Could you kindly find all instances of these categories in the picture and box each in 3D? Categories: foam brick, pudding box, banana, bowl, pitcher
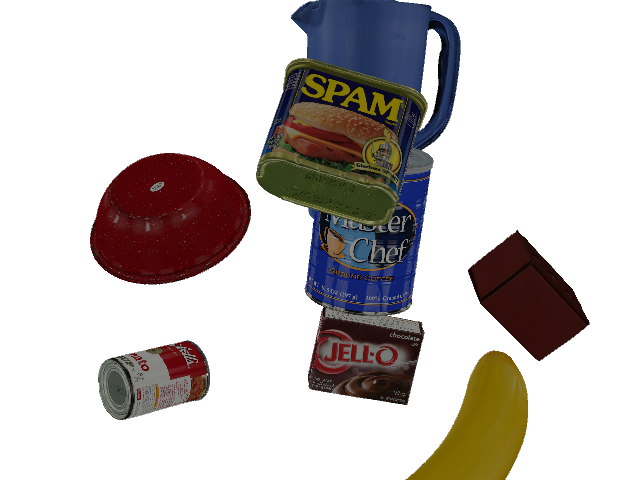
[{"bbox_3d":[0.161,0.043,0.826,0.051,0.078,0.053,-40,24,16],"label":"foam brick"},{"bbox_3d":[0.049,0.124,1.163,0.113,0.090,0.039,9,24,-4],"label":"pudding box"},{"bbox_3d":[0.062,0.116,0.553,0.070,0.037,0.197,20,40,38],"label":"banana"},{"bbox_3d":[-0.151,-0.034,1.026,0.162,0.162,0.055,0,-44,12],"label":"bowl"},{"bbox_3d":[0.056,-0.139,1.152,0.149,0.243,0.144,8,12,26],"label":"pitcher"}]

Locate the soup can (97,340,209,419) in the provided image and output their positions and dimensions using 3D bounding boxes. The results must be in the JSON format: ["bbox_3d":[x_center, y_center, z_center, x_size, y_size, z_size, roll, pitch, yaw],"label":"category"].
[{"bbox_3d":[-0.180,0.151,1.154,0.102,0.068,0.069,-9,6,-42],"label":"soup can"}]

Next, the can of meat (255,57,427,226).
[{"bbox_3d":[0.013,-0.066,0.727,0.102,0.084,0.057,17,-28,1],"label":"can of meat"}]

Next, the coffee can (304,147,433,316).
[{"bbox_3d":[0.043,-0.014,0.984,0.103,0.140,0.103,6,18,-2],"label":"coffee can"}]
